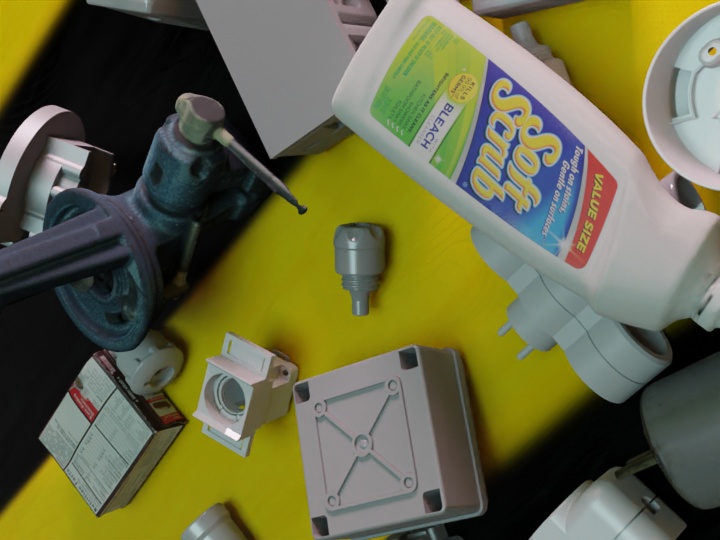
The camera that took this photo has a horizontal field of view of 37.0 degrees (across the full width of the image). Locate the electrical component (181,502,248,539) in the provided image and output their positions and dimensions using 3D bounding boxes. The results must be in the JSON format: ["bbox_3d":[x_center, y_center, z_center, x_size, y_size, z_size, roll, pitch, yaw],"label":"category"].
[{"bbox_3d":[-0.107,0.208,0.821,0.046,0.040,0.040,46,119,11],"label":"electrical component"}]

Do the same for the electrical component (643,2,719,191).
[{"bbox_3d":[0.205,-0.091,0.560,0.099,0.064,0.099,5,100,32],"label":"electrical component"}]

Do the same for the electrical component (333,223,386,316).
[{"bbox_3d":[0.000,0.000,0.724,0.035,0.035,0.061,6,103,32],"label":"electrical component"}]

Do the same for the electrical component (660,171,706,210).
[{"bbox_3d":[0.163,-0.025,0.609,0.055,0.045,0.045,-26,83,33],"label":"electrical component"}]

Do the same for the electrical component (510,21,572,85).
[{"bbox_3d":[0.105,-0.118,0.639,0.035,0.035,0.061,-23,82,33],"label":"electrical component"}]

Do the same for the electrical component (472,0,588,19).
[{"bbox_3d":[0.098,-0.176,0.609,0.083,0.076,0.047,-5,95,33],"label":"electrical component"}]

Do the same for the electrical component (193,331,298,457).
[{"bbox_3d":[-0.080,0.086,0.770,0.042,0.064,0.081,25,110,26],"label":"electrical component"}]

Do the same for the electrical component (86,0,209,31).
[{"bbox_3d":[-0.145,-0.202,0.748,0.062,0.096,0.061,16,106,29],"label":"electrical component"}]

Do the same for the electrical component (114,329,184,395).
[{"bbox_3d":[-0.171,0.063,0.838,0.062,0.048,0.048,44,118,28],"label":"electrical component"}]

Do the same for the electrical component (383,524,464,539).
[{"bbox_3d":[0.031,0.199,0.721,0.066,0.055,0.048,-24,84,33],"label":"electrical component"}]

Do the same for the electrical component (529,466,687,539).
[{"bbox_3d":[0.140,0.167,0.647,0.059,0.054,0.095,44,117,20],"label":"electrical component"}]

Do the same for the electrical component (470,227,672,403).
[{"bbox_3d":[0.114,0.023,0.643,0.073,0.052,0.138,-47,72,29],"label":"electrical component"}]

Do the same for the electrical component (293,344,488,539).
[{"bbox_3d":[0.018,0.114,0.700,0.109,0.056,0.108,-21,69,33],"label":"electrical component"}]

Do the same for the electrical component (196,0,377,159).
[{"bbox_3d":[-0.041,-0.161,0.709,0.089,0.062,0.150,-30,81,32],"label":"electrical component"}]

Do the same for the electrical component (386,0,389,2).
[{"bbox_3d":[0.043,-0.179,0.669,0.061,0.035,0.035,-15,89,36],"label":"electrical component"}]
